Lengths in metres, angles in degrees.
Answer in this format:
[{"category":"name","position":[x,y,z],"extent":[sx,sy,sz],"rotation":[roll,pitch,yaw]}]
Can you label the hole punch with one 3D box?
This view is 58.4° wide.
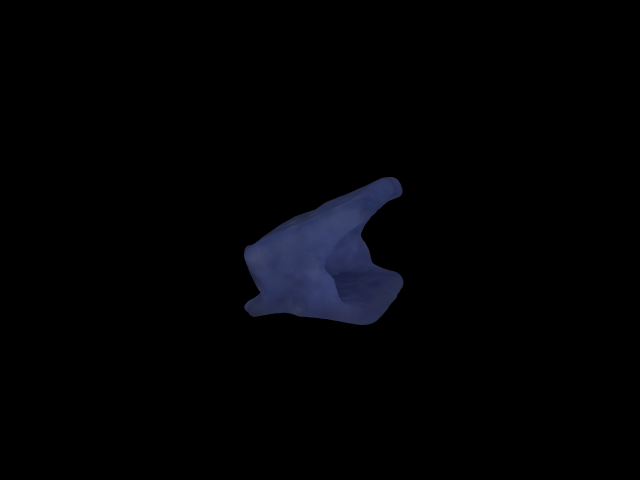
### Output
[{"category":"hole punch","position":[0.004,0.001,0.400],"extent":[0.101,0.091,0.109],"rotation":[5,15,19]}]
